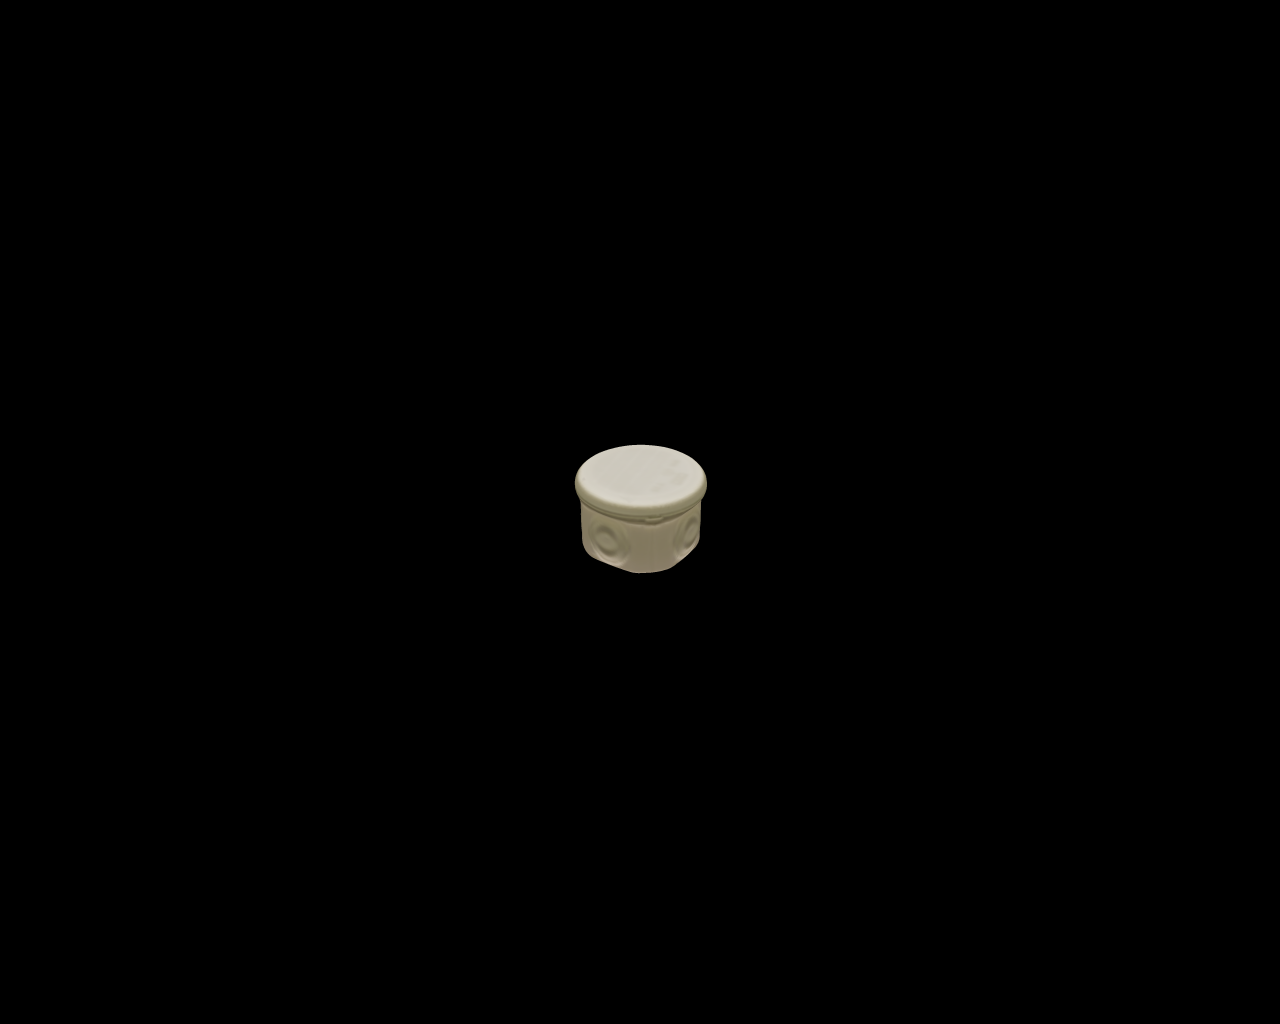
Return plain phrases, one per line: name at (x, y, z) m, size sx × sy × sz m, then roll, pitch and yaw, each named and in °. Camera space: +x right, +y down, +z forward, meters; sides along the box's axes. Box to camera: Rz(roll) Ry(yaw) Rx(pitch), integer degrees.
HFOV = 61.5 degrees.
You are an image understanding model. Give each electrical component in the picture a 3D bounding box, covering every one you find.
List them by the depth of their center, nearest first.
electrical component at (0.001, -0.003, 0.650) m, size 0.080 × 0.050 × 0.080 m, roll 0°, pitch 31°, yaw 0°
